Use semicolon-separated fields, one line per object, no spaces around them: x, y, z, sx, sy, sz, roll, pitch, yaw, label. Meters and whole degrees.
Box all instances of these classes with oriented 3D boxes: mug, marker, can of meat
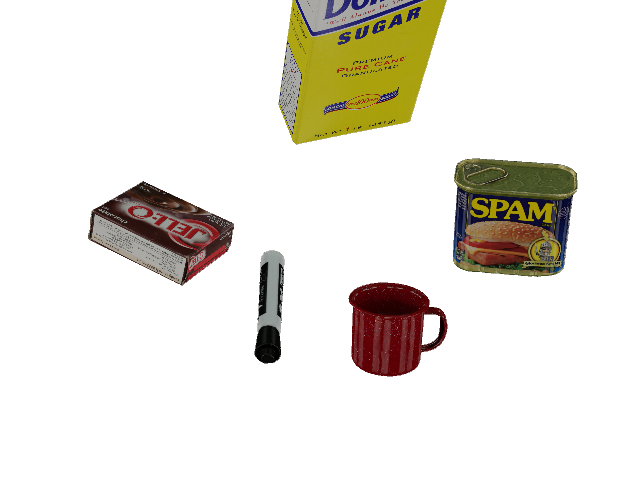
0.090;0.104;1.242;0.117;0.081;0.093;-2;22;-8;mug
-0.037;0.049;0.796;0.020;0.020;0.121;0;34;0;marker
0.164;-0.019;0.916;0.102;0.084;0.057;5;31;9;can of meat

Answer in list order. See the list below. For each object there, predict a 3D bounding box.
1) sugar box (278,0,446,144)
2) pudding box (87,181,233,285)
0.028;-0.138;0.698;0.093;0.048;0.176;-14;-27;-15;sugar box
-0.155;-0.009;1.041;0.113;0.039;0.089;23;29;16;pudding box
